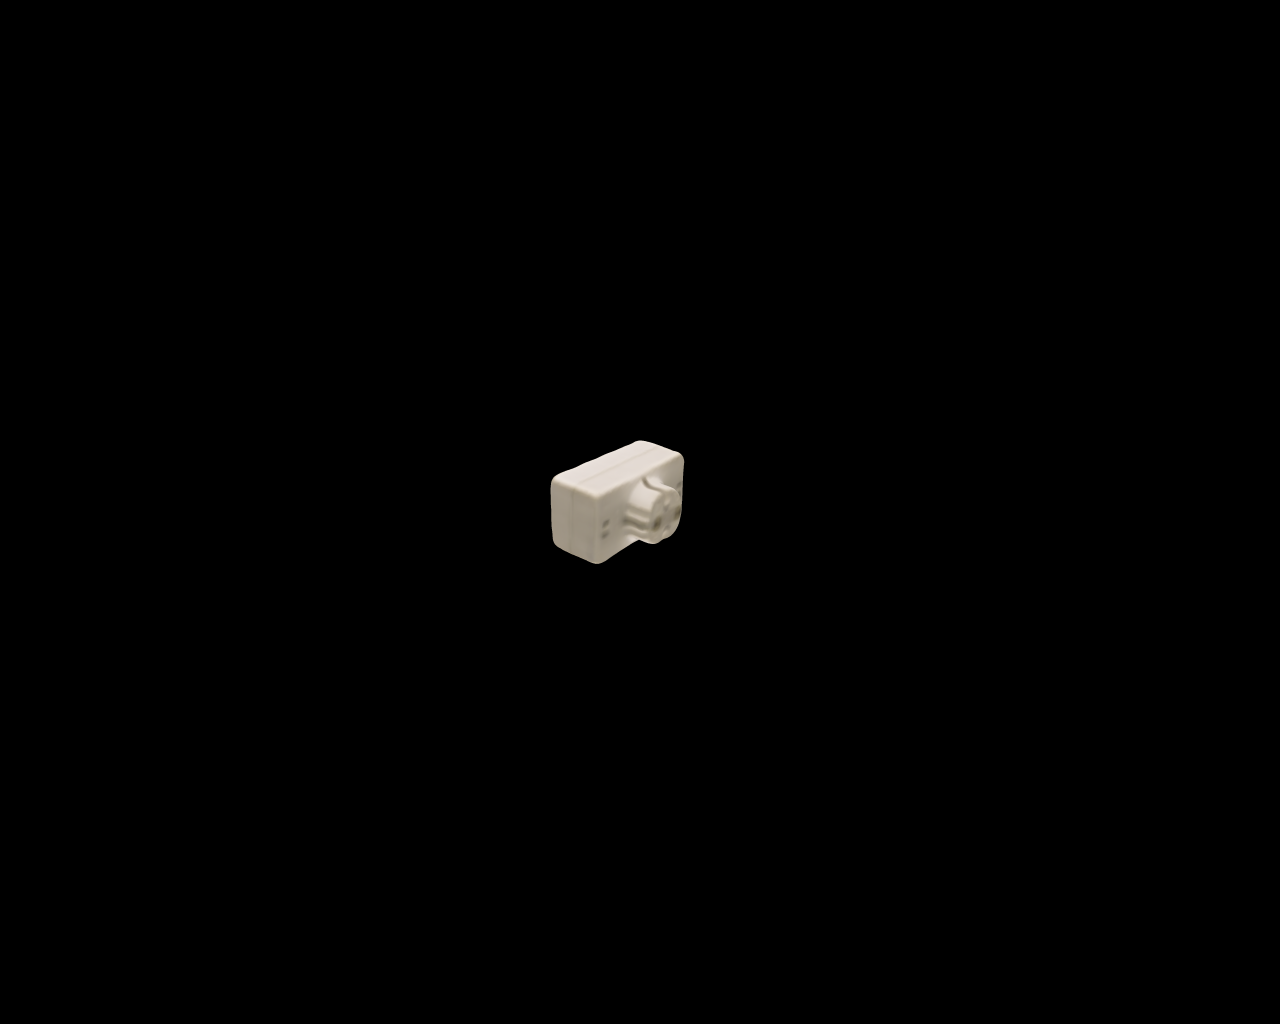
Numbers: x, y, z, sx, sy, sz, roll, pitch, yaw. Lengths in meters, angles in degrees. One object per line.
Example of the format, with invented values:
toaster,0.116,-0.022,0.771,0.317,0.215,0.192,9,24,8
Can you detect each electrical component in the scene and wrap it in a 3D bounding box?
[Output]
electrical component,0.001,-0.003,0.650,0.076,0.047,0.083,21,33,36
